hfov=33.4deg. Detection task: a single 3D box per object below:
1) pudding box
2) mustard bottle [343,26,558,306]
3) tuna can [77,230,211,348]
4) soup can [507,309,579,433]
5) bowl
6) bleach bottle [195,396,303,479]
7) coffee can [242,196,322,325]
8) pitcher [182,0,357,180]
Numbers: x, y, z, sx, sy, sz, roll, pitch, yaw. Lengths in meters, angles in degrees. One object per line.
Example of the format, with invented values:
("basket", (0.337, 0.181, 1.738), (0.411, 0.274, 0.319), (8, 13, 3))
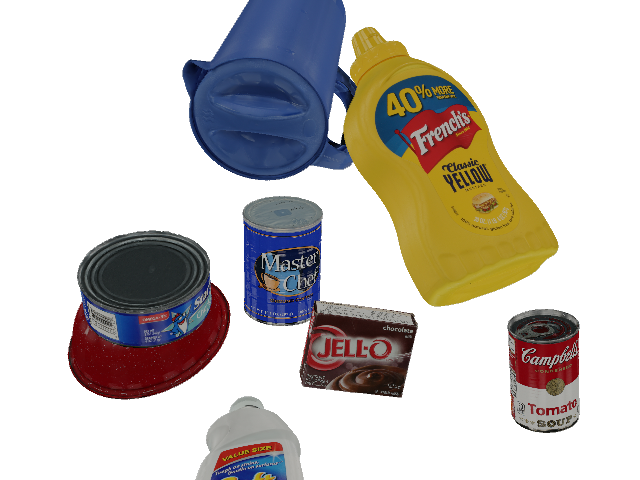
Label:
("pudding box", (0.040, 0.116, 1.145), (0.113, 0.090, 0.039), (7, 24, -8))
("mustard bottle", (0.069, -0.057, 0.687), (0.096, 0.192, 0.058), (-17, -21, -27))
("tuna can", (-0.114, 0.032, 0.701), (0.086, 0.034, 0.086), (0, 36, 0))
("soup can", (0.218, 0.127, 1.043), (0.068, 0.102, 0.068), (-5, 22, 2))
("bowl", (-0.169, 0.070, 1.003), (0.162, 0.055, 0.162), (-9, 42, 8))
("bleach bottle", (-0.061, 0.204, 0.805), (0.102, 0.068, 0.251), (-4, 28, -3))
("coffee can", (-0.050, 0.026, 1.393), (0.103, 0.140, 0.103), (1, 25, -1))
("pitcher", (-0.032, -0.173, 1.084), (0.145, 0.149, 0.242), (-8, 35, 17))
